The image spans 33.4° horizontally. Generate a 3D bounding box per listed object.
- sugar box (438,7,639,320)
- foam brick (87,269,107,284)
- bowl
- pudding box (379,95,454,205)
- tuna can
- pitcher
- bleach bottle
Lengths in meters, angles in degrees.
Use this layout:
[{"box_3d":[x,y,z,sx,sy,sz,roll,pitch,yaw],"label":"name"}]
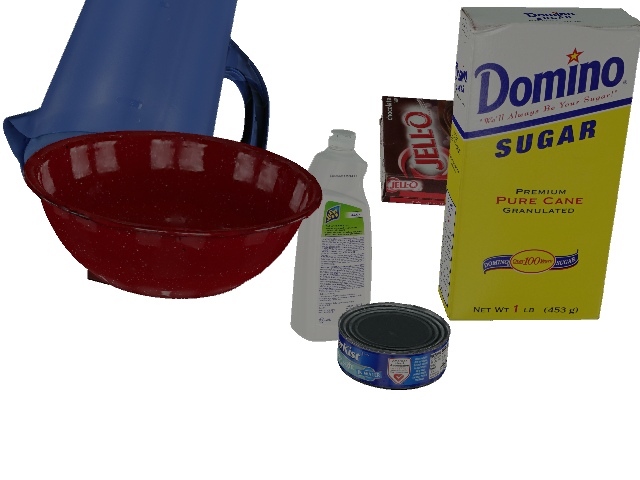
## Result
[{"box_3d":[0.120,-0.041,0.603,0.093,0.176,0.048,-1,27,-4],"label":"sugar box"},{"box_3d":[-0.189,0.015,1.072,0.078,0.051,0.053,15,33,2],"label":"foam brick"},{"box_3d":[-0.082,-0.011,0.590,0.162,0.055,0.162,7,21,-3],"label":"bowl"},{"box_3d":[0.098,-0.080,0.955,0.090,0.039,0.113,4,43,-3],"label":"pudding box"},{"box_3d":[0.055,0.080,0.816,0.086,0.034,0.086,2,21,-1],"label":"tuna can"},{"box_3d":[-0.123,-0.132,0.818,0.145,0.242,0.149,-3,-32,23],"label":"pitcher"},{"box_3d":[0.022,-0.007,1.279,0.102,0.251,0.068,-4,20,-29],"label":"bleach bottle"}]
